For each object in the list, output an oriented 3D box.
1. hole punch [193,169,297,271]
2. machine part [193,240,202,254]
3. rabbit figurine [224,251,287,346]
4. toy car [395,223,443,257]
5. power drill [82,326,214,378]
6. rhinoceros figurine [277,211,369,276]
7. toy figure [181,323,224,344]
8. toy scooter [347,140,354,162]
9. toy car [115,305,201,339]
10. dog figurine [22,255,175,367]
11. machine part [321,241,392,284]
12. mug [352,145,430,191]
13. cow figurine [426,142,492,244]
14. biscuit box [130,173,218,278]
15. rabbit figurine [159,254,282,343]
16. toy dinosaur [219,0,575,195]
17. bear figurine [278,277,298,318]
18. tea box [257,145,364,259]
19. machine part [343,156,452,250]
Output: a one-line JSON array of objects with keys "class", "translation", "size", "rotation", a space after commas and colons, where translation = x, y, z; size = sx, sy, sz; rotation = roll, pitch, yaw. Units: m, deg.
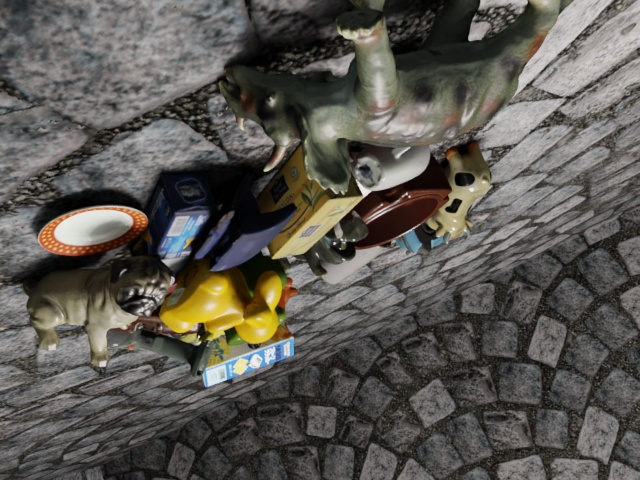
[{"class": "hole punch", "translation": [-0.102, -0.014, 0.729], "size": [0.142, 0.092, 0.116], "rotation": [-40, -161, 46]}, {"class": "machine part", "translation": [-0.149, -0.004, 0.864], "size": [0.139, 0.039, 0.084], "rotation": [-15, 151, -21]}, {"class": "rabbit figurine", "translation": [-0.111, 0.077, 0.936], "size": [0.121, 0.159, 0.170], "rotation": [-9, 152, -38]}, {"class": "toy car", "translation": [0.207, -0.031, 1.149], "size": [0.161, 0.109, 0.103], "rotation": [-25, -172, -36]}, {"class": "power drill", "translation": [-0.312, 0.195, 1.008], "size": [0.207, 0.086, 0.232], "rotation": [12, 166, 2]}, {"class": "rhinoceros figurine", "translation": [-0.002, -0.003, 0.890], "size": [0.190, 0.112, 0.073], "rotation": [-3, -166, 43]}, {"class": "toy figure", "translation": [-0.228, 0.173, 1.183], "size": [0.180, 0.089, 0.082], "rotation": [-24, 165, -27]}, {"class": "toy scooter", "translation": [0.059, -0.148, 0.667], "size": [0.184, 0.075, 0.135], "rotation": [-19, 162, -5]}, {"class": "toy car", "translation": [-0.298, 0.129, 0.889], "size": [0.202, 0.053, 0.089], "rotation": [9, 151, -21]}, {"class": "dog figurine", "translation": [-0.304, 0.062, 0.727], "size": [0.172, 0.121, 0.190], "rotation": [24, 129, -22]}, {"class": "machine part", "translation": [0.070, 0.026, 1.148], "size": [0.079, 0.079, 0.243], "rotation": [-5, 154, -44]}, {"class": "mug", "translation": [0.102, -0.113, 0.746], "size": [0.107, 0.080, 0.109], "rotation": [-35, -176, -42]}, {"class": "cow figurine", "translation": [0.259, -0.078, 1.019], "size": [0.085, 0.127, 0.194], "rotation": [-13, 156, -21]}, {"class": "biscuit box", "translation": [-0.204, -0.012, 0.732], "size": [0.059, 0.063, 0.202], "rotation": [-9, 156, -36]}, {"class": "rabbit figurine", "translation": [-0.125, 0.094, 0.814], "size": [0.162, 0.122, 0.173], "rotation": [-22, 128, 38]}, {"class": "toy dinosaur", "translation": [0.109, -0.157, 0.537], "size": [0.405, 0.131, 0.192], "rotation": [-11, 136, -11]}, {"class": "bear figurine", "translation": [-0.113, 0.123, 1.125], "size": [0.120, 0.132, 0.195], "rotation": [3, 157, 4]}, {"class": "tea box", "translation": [-0.024, -0.054, 0.784], "size": [0.068, 0.098, 0.169], "rotation": [-10, 155, -39]}, {"class": "machine part", "translation": [0.116, -0.062, 0.953], "size": [0.201, 0.087, 0.201], "rotation": [-4, 153, -43]}]
